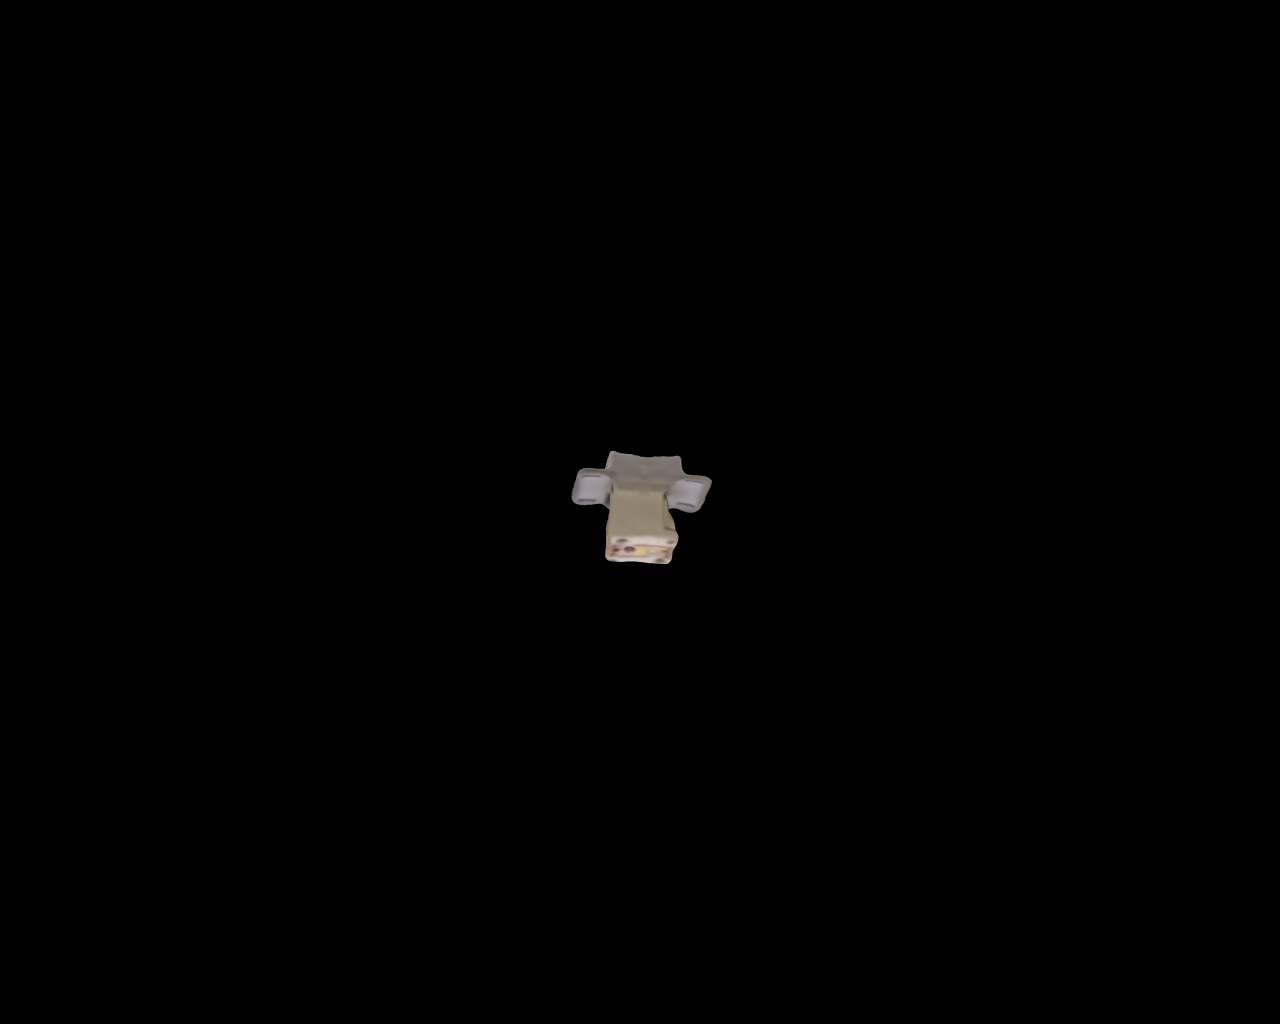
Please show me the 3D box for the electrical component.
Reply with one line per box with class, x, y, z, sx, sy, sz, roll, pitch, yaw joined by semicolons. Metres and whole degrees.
electrical component;0.001;-0.003;0.650;0.081;0.064;0.042;4;-28;-7
